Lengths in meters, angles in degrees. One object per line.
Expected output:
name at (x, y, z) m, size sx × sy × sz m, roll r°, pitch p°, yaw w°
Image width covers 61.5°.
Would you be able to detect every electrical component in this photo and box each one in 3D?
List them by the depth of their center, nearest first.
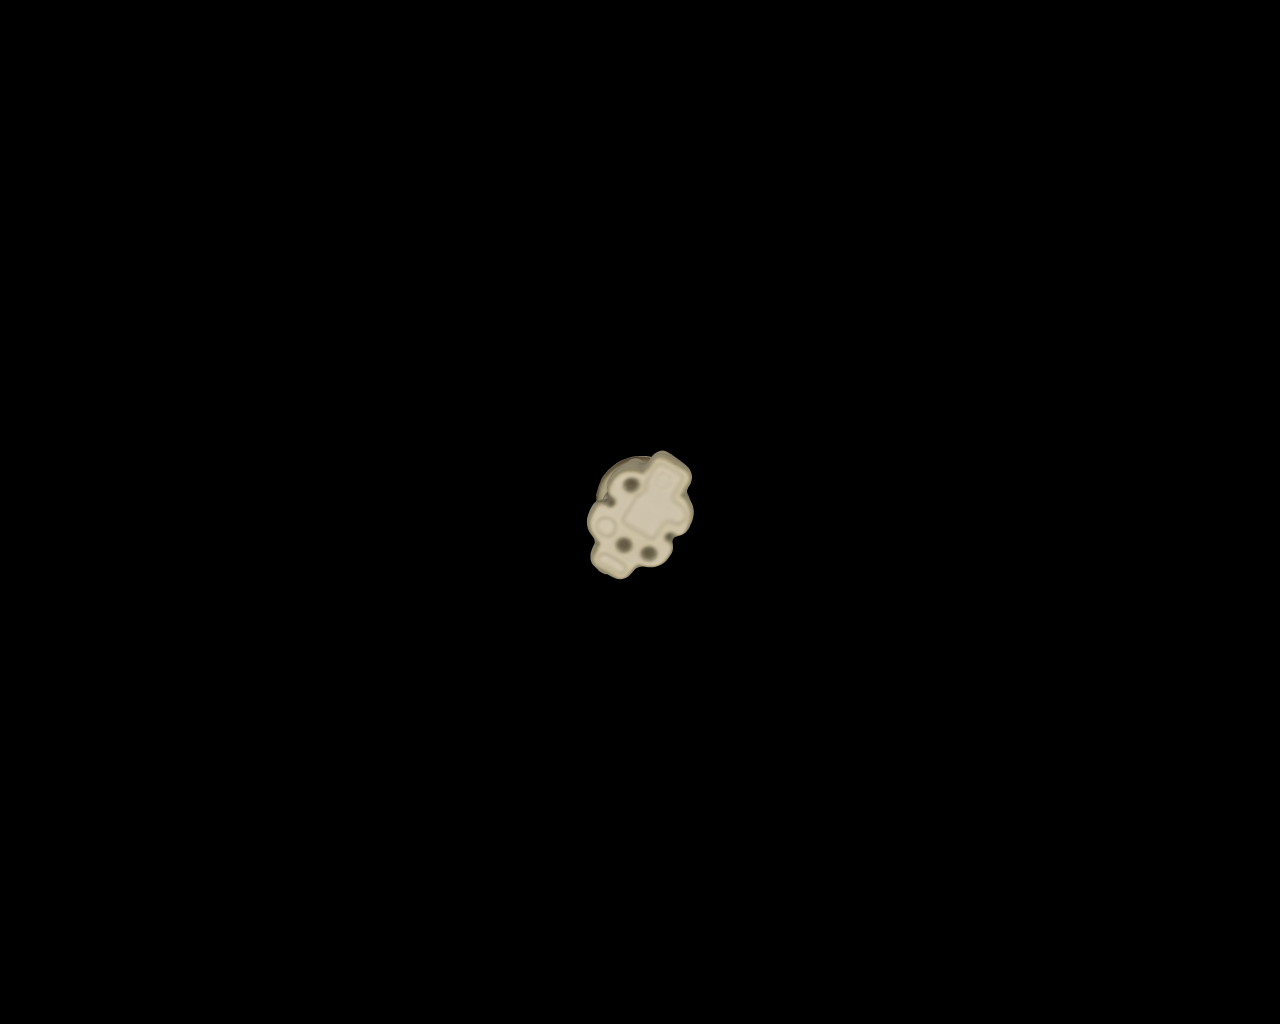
electrical component at (0.001, -0.003, 0.650) m, size 0.058 × 0.078 × 0.057 m, roll 31°, pitch 12°, yaw -7°
